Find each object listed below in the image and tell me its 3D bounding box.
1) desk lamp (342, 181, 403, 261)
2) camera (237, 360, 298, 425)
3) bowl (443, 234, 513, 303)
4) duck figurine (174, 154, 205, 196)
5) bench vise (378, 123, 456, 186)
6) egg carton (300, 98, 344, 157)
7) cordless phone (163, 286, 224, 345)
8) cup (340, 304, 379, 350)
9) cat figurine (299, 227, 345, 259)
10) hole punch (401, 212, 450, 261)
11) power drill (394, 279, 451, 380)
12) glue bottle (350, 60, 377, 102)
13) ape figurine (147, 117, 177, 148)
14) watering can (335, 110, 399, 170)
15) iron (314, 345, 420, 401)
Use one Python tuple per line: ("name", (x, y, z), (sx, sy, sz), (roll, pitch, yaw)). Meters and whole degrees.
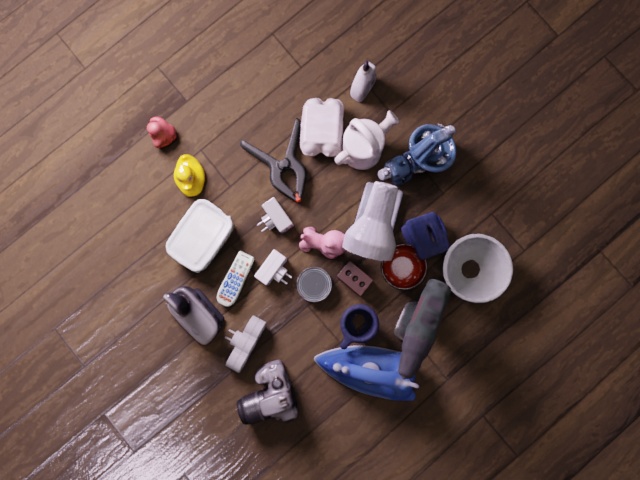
("desk lamp", (0.130, -0.049, 1.344), (0.118, 0.213, 0.203), (15, 85, 2))
("camera", (-0.132, 0.376, 1.364), (0.137, 0.101, 0.143), (-19, 85, -1))
("bowl", (0.378, 0.071, 1.400), (0.167, 0.075, 0.167), (0, 85, 1))
("duck figurine", (-0.331, -0.165, 1.423), (0.077, 0.086, 0.104), (-10, 85, 0))
("bench vise", (0.244, -0.196, 1.353), (0.121, 0.220, 0.207), (44, 87, 4))
("egg carton", (0.005, -0.283, 1.439), (0.107, 0.069, 0.150), (2, 85, 1))
("cordless phone", (-0.305, 0.178, 1.342), (0.147, 0.185, 0.094), (43, 87, 4))
("cup", (0.087, 0.212, 1.380), (0.091, 0.095, 0.118), (35, 86, 4))
("cat figurine", (0.013, 0.005, 1.388), (0.127, 0.118, 0.067), (13, 85, 2))
("hole punch", (0.261, -0.012, 1.401), (0.101, 0.091, 0.109), (-22, 85, -1))
("power drill", (0.229, 0.203, 1.323), (0.075, 0.208, 0.230), (23, 85, 3))
("glue bottle", (0.109, -0.399, 1.396), (0.037, 0.173, 0.078), (35, 86, 4))
("ape figurine", (-0.403, -0.272, 1.430), (0.076, 0.092, 0.078), (12, 85, 2))
("watering can", (0.109, -0.244, 1.372), (0.101, 0.194, 0.173), (31, 86, 4))
("iron", (0.110, 0.312, 1.347), (0.258, 0.141, 0.119), (10, 85, 2))
